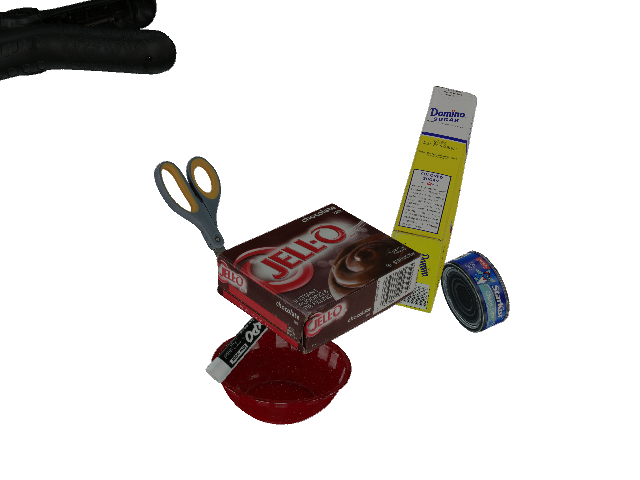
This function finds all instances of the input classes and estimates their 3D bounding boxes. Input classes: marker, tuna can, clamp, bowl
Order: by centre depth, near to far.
[{"bbox_3d":[-0.172,-0.124,0.649,0.171,0.039,0.120,-2,22,-4],"label":"clamp"},{"bbox_3d":[-0.057,0.078,0.963,0.020,0.121,0.020,37,-18,14],"label":"marker"},{"bbox_3d":[0.168,0.057,1.170,0.033,0.086,0.086,-23,8,-19],"label":"tuna can"},{"bbox_3d":[-0.046,0.164,1.235,0.162,0.055,0.162,2,25,-1],"label":"bowl"}]

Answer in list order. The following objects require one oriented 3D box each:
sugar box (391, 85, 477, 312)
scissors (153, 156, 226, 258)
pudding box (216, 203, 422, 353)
[{"bbox_3d":[0.094,-0.037,0.890,0.048,0.176,0.093,14,-39,9],"label":"sugar box"},{"bbox_3d":[-0.118,-0.016,1.244,0.016,0.201,0.096,-27,16,42],"label":"scissors"},{"bbox_3d":[-0.001,0.023,0.731,0.113,0.039,0.090,-23,42,-39],"label":"pudding box"}]
